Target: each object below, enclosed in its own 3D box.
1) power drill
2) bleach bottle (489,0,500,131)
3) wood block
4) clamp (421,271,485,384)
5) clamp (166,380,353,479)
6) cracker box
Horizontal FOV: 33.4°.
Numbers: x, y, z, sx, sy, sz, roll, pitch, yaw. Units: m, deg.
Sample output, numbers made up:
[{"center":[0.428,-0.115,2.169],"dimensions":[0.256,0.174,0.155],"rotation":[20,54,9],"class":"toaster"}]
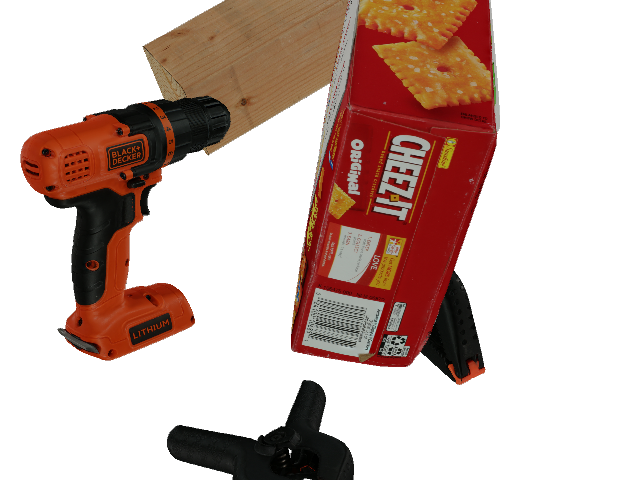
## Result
[{"center":[-0.141,-0.014,0.833],"dimensions":[0.057,0.188,0.184],"rotation":[19,29,41],"class":"power drill"},{"center":[0.081,-0.182,0.772],"dimensions":[0.068,0.251,0.102],"rotation":[15,37,35],"class":"bleach bottle"},{"center":[-0.054,-0.187,1.046],"dimensions":[0.206,0.091,0.090],"rotation":[-32,50,-13],"class":"wood block"},{"center":[0.073,0.017,0.869],"dimensions":[0.036,0.210,0.165],"rotation":[-23,-23,-26],"class":"clamp"},{"center":[-0.037,0.147,0.713],"dimensions":[0.120,0.039,0.171],"rotation":[-20,17,-8],"class":"clamp"},{"center":[0.039,-0.067,0.557],"dimensions":[0.072,0.213,0.164],"rotation":[10,-45,-2],"class":"cracker box"}]
